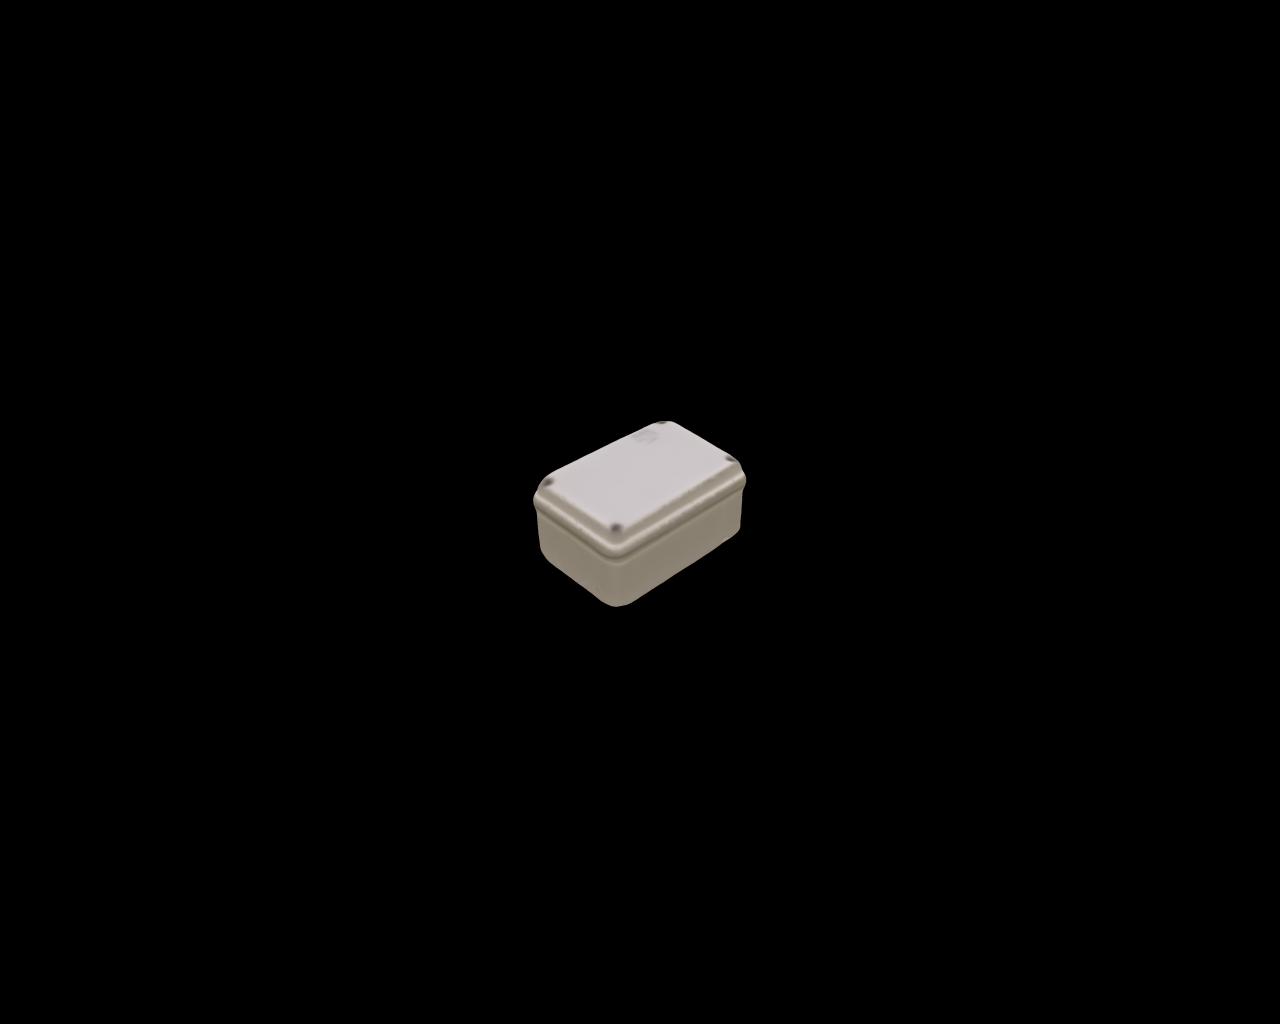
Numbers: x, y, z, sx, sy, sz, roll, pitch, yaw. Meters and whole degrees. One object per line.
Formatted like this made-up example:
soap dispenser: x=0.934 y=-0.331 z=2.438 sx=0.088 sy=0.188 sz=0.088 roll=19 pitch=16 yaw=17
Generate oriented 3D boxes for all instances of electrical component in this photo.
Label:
electrical component: x=0.001 y=-0.003 z=0.650 sx=0.113 sy=0.057 sz=0.078 roll=-29 pitch=46 yaw=-33
